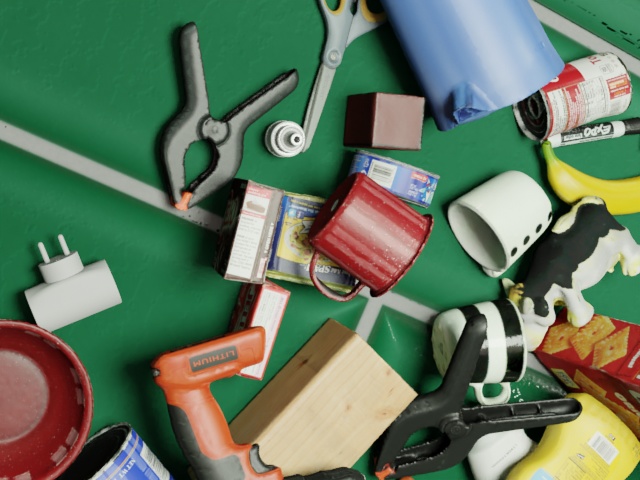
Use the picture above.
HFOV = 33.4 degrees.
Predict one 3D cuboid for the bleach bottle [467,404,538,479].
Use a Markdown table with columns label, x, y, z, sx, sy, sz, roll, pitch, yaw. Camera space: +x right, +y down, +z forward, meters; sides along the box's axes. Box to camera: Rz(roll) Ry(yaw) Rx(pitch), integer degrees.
| label | x | y | z | sx | sy | sz | roll | pitch | yaw |
| --- | --- | --- | --- | --- | --- | --- | --- | --- | --- |
| bleach bottle | 0.241 | 0.267 | 1.130 | 0.102 | 0.068 | 0.250 | -43 | 103 | -12 |

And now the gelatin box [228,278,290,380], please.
| label | x | y | z | sx | sy | sz | roll | pitch | yaw |
| --- | --- | --- | --- | --- | --- | --- | --- | --- | --- |
| gelatin box | -0.063 | 0.081 | 1.009 | 0.030 | 0.073 | 0.089 | 17 | 91 | -17 |

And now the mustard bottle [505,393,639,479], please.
| label | x | y | z | sx | sy | sz | roll | pitch | yaw |
| --- | --- | --- | --- | --- | --- | --- | --- | --- | --- |
| mustard bottle | 0.235 | 0.252 | 1.064 | 0.096 | 0.058 | 0.191 | 45 | 72 | -11 |

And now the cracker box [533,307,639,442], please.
| label | x | y | z | sx | sy | sz | roll | pitch | yaw |
| --- | --- | --- | --- | --- | --- | --- | --- | --- | --- |
| cracker box | 0.331 | 0.156 | 1.064 | 0.164 | 0.214 | 0.072 | 44 | 82 | -17 |

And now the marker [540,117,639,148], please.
| label | x | y | z | sx | sy | sz | roll | pitch | yaw |
| --- | --- | --- | --- | --- | --- | --- | --- | --- | --- |
| marker | 0.289 | -0.114 | 1.125 | 0.121 | 0.020 | 0.020 | -10 | 99 | -16 |

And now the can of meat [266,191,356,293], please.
| label | x | y | z | sx | sy | sz | roll | pitch | yaw |
| --- | --- | --- | --- | --- | --- | --- | --- | --- | --- |
| can of meat | -0.007 | 0.001 | 1.027 | 0.102 | 0.057 | 0.084 | 12 | 90 | -19 |

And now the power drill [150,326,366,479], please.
| label | x | y | z | sx | sy | sz | roll | pitch | yaw |
| --- | --- | --- | --- | --- | --- | --- | --- | --- | --- |
| power drill | -0.062 | 0.174 | 0.938 | 0.184 | 0.057 | 0.187 | -14 | 88 | -13 |

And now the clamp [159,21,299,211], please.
| label | x | y | z | sx | sy | sz | roll | pitch | yaw |
| --- | --- | --- | --- | --- | --- | --- | --- | --- | --- |
| clamp | -0.091 | -0.107 | 0.999 | 0.120 | 0.039 | 0.171 | 14 | 98 | -13 |

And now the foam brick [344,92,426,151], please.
| label | x | y | z | sx | sy | sz | roll | pitch | yaw |
| --- | --- | --- | --- | --- | --- | --- | --- | --- | --- |
| foam brick | 0.061 | -0.113 | 1.025 | 0.053 | 0.078 | 0.051 | 3 | 94 | -19 |

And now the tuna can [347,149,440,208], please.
| label | x | y | z | sx | sy | sz | roll | pitch | yaw |
| --- | --- | --- | --- | --- | --- | --- | --- | --- | --- |
| tuna can | 0.070 | -0.059 | 1.028 | 0.086 | 0.086 | 0.034 | 17 | 92 | -18 |

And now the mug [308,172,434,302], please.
| label | x | y | z | sx | sy | sz | roll | pitch | yaw |
| --- | --- | --- | --- | --- | --- | --- | --- | --- | --- |
| mug | 0.036 | 0.002 | 0.969 | 0.081 | 0.093 | 0.117 | 35 | 98 | -11 |

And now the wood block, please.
| label | x | y | z | sx | sy | sz | roll | pitch | yaw |
| --- | --- | --- | --- | --- | --- | --- | --- | --- | --- |
| wood block | -0.019 | 0.185 | 1.025 | 0.206 | 0.091 | 0.090 | -46 | 106 | -7 |

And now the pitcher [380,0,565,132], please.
| label | x | y | z | sx | sy | sz | roll | pitch | yaw |
| --- | --- | --- | --- | --- | --- | --- | --- | --- | --- |
| pitcher | 0.121 | -0.238 | 1.000 | 0.145 | 0.149 | 0.243 | -30 | 102 | -6 |

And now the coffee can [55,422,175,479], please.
| label | x | y | z | sx | sy | sz | roll | pitch | yaw |
| --- | --- | --- | --- | --- | --- | --- | --- | --- | --- |
| coffee can | -0.172 | 0.253 | 0.979 | 0.102 | 0.103 | 0.140 | -39 | 105 | -10 |

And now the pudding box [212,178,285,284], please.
| label | x | y | z | sx | sy | sz | roll | pitch | yaw |
| --- | --- | --- | --- | --- | --- | --- | --- | --- | --- |
| pudding box | -0.067 | -0.009 | 0.977 | 0.039 | 0.114 | 0.090 | 13 | 91 | -14 |

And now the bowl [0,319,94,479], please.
| label | x | y | z | sx | sy | sz | roll | pitch | yaw |
| --- | --- | --- | --- | --- | --- | --- | --- | --- | --- |
| bowl | -0.287 | 0.146 | 0.957 | 0.162 | 0.055 | 0.162 | -2 | 97 | -17 |

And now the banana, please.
| label | x | y | z | sx | sy | sz | roll | pitch | yaw |
| --- | --- | --- | --- | --- | --- | --- | --- | --- | --- |
| banana | 0.316 | -0.059 | 1.124 | 0.197 | 0.037 | 0.070 | 4 | 112 | -21 |

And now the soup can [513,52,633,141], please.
| label | x | y | z | sx | sy | sz | roll | pitch | yaw |
| --- | --- | --- | --- | --- | --- | --- | --- | --- | --- |
| soup can | 0.256 | -0.147 | 1.085 | 0.102 | 0.069 | 0.068 | -18 | 101 | -15 |

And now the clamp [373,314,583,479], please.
| label | x | y | z | sx | sy | sz | roll | pitch | yaw |
| --- | --- | --- | --- | --- | --- | --- | --- | --- | --- |
| clamp | 0.129 | 0.166 | 1.046 | 0.210 | 0.036 | 0.164 | -32 | 118 | 18 |

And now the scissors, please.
| label | x | y | z | sx | sy | sz | roll | pitch | yaw |
| --- | --- | --- | --- | --- | --- | --- | --- | --- | --- |
| scissors | 0.030 | -0.184 | 1.039 | 0.096 | 0.016 | 0.202 | 1 | 96 | -17 |
